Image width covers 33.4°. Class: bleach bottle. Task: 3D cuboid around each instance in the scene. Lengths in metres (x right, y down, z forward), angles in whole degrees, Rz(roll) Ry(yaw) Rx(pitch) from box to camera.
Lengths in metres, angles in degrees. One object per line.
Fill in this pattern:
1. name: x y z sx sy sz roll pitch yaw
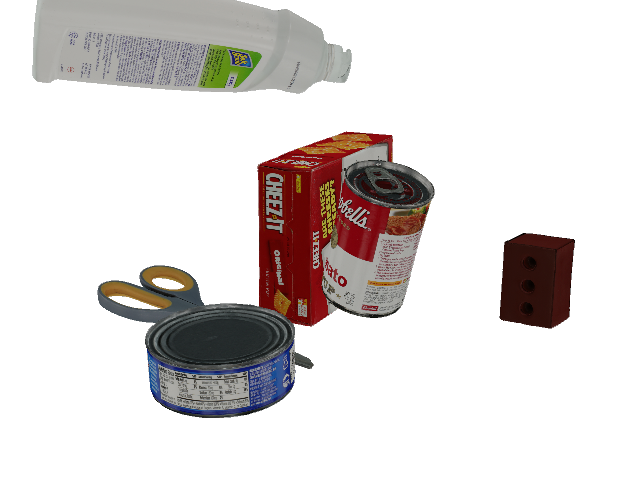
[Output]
1. bleach bottle: -0.101 -0.157 0.865 0.250 0.068 0.103 7 -26 -13

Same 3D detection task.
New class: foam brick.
1. foam brick: 0.202 0.037 0.995 0.053 0.078 0.051 9 16 31

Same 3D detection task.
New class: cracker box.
1. cracker box: 0.009 -0.020 1.151 0.072 0.164 0.213 7 17 25

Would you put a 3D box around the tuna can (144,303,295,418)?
1. tuna can: -0.057 0.068 0.614 0.086 0.034 0.086 -2 20 0

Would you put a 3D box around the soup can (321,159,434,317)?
1. soup can: 0.042 -0.001 0.812 0.068 0.102 0.068 9 31 -6

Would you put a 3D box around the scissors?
1. scissors: -0.090 0.060 0.911 0.202 0.016 0.096 13 26 11
